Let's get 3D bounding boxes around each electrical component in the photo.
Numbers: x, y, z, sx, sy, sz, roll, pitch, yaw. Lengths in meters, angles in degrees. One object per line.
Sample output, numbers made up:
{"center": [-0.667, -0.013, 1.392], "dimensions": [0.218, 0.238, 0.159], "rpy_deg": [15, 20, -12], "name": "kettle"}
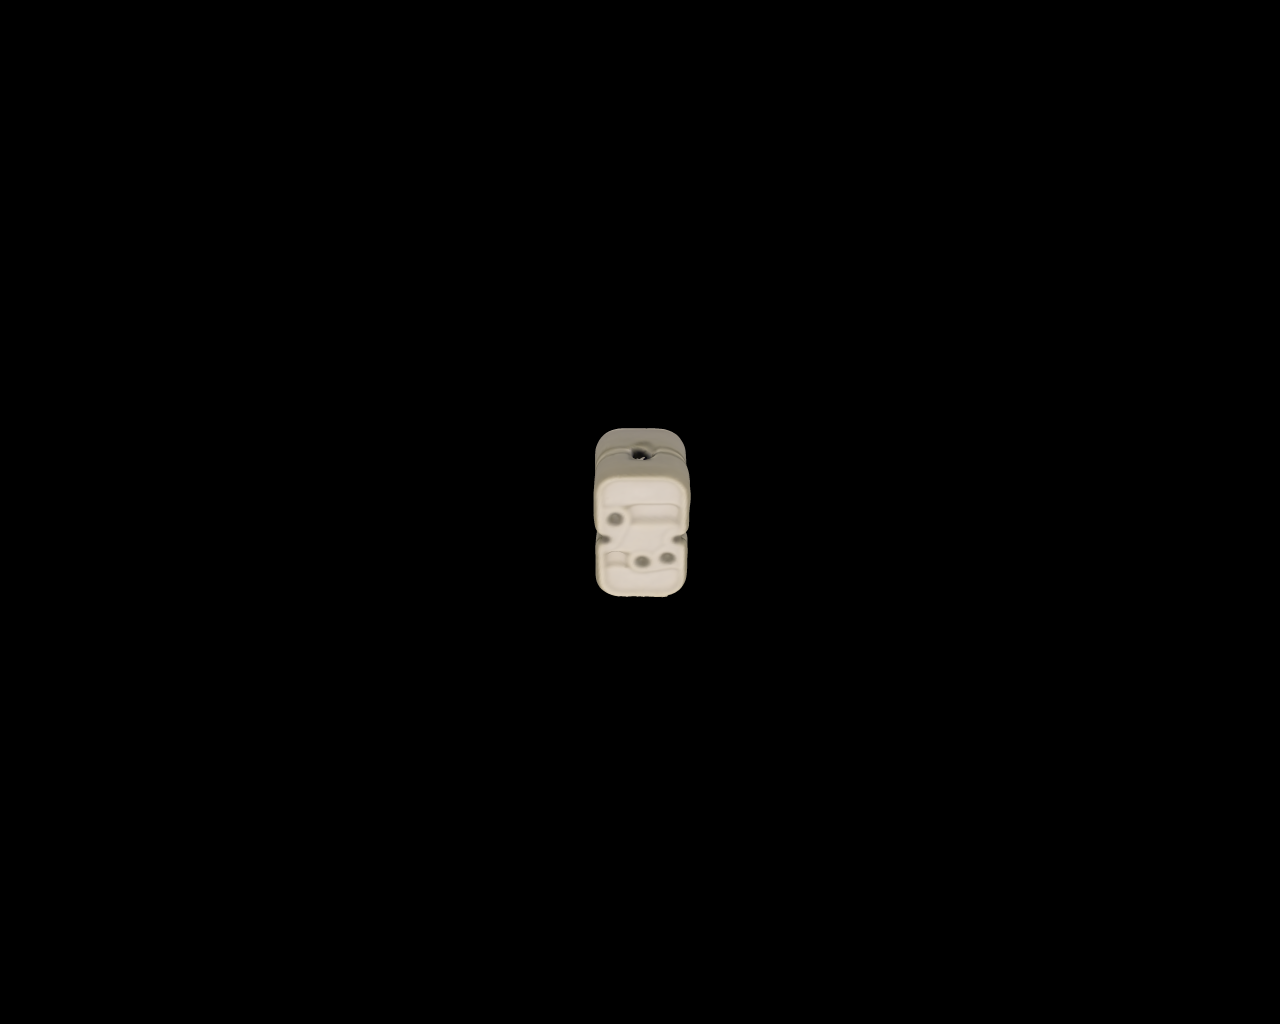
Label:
{"center": [0.001, -0.003, 0.650], "dimensions": [0.054, 0.095, 0.059], "rpy_deg": [0, 40, 0], "name": "electrical component"}
